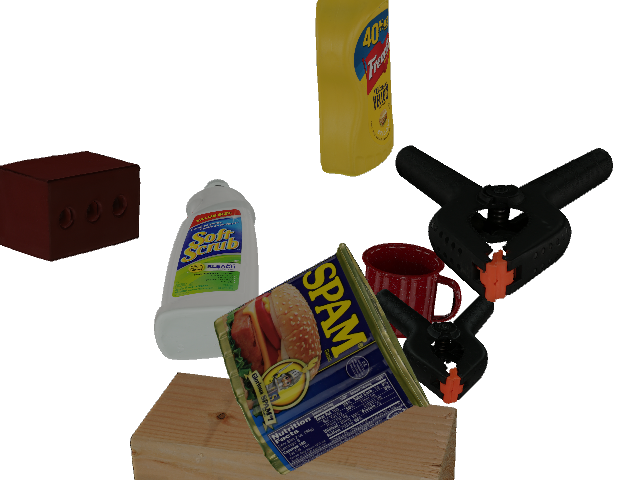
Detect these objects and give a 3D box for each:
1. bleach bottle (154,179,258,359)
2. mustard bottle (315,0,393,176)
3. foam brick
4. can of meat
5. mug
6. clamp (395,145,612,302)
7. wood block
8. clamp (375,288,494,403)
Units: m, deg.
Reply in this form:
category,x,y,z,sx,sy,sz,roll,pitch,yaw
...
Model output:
category,x,y,z,sx,sy,sz,roll,pitch,yaw
bleach bottle,-0.117,0.016,1.122,0.102,0.068,0.251,-5,37,-2
mustard bottle,0.029,-0.159,0.924,0.058,0.192,0.096,11,32,24
foam brick,-0.162,-0.024,0.689,0.051,0.053,0.078,17,22,34
can of meat,-0.003,0.061,0.560,0.084,0.057,0.102,-29,39,4
mug,0.102,0.060,1.211,0.117,0.081,0.093,10,24,15
clamp,0.117,-0.022,0.755,0.165,0.036,0.209,4,28,17
wood block,-0.015,0.161,0.738,0.206,0.090,0.090,6,26,15
clamp,0.125,0.094,1.019,0.120,0.039,0.171,-7,31,-7
